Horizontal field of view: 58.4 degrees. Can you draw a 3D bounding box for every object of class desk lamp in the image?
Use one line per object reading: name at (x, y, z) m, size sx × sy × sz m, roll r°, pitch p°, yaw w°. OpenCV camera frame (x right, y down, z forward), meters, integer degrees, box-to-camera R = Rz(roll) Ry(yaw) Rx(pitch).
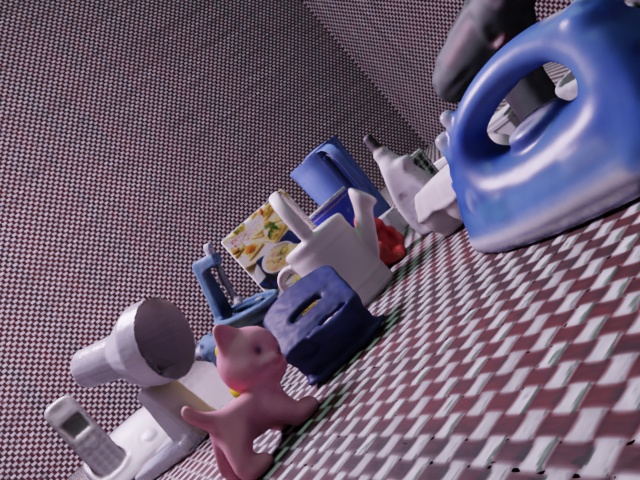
desk lamp at (-0.246, 0.211, 0.822) m, size 0.203 × 0.213 × 0.118 m, roll -40°, pitch 3°, yaw 23°

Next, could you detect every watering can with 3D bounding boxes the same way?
watering can at (0.007, 0.003, 0.786) m, size 0.173 × 0.194 × 0.101 m, roll -42°, pitch 2°, yaw -13°

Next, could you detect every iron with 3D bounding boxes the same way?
iron at (0.166, -0.086, 0.450) m, size 0.119 × 0.141 × 0.258 m, roll -43°, pitch 3°, yaw -36°

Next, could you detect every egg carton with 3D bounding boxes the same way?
egg carton at (0.186, -0.068, 0.705) m, size 0.107 × 0.069 × 0.150 m, roll -43°, pitch 2°, yaw -32°

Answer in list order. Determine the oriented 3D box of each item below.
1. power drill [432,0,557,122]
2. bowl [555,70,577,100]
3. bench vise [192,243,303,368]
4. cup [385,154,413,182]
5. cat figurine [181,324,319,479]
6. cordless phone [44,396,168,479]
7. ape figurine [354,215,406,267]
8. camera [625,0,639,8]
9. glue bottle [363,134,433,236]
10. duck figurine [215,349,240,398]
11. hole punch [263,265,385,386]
power drill at (0.230, -0.196, 0.624) m, size 0.076 × 0.208 × 0.229 m, roll -43°, pitch 3°, yaw -30°
bowl at (0.302, -0.165, 0.511) m, size 0.167 × 0.075 × 0.167 m, roll -41°, pitch 2°, yaw 2°
bench vise at (-0.163, 0.127, 0.976) m, size 0.207 × 0.220 × 0.121 m, roll -41°, pitch 2°, yaw 3°
cup at (0.206, -0.131, 1.311) m, size 0.091 × 0.095 × 0.118 m, roll -40°, pitch 3°, yaw 33°
cat figurine at (-0.069, 0.133, 0.520) m, size 0.128 × 0.118 × 0.067 m, roll -43°, pitch 3°, yaw -40°
cordless phone at (-0.334, 0.303, 0.925) m, size 0.148 × 0.185 × 0.094 m, roll -43°, pitch 3°, yaw -37°
ape figurine at (0.087, -0.004, 0.879) m, size 0.078 × 0.092 × 0.076 m, roll -43°, pitch 3°, yaw -36°
camera at (0.402, -0.276, 0.655) m, size 0.143 × 0.101 × 0.137 m, roll -42°, pitch 2°, yaw -5°
glue bottle at (0.125, -0.090, 0.847) m, size 0.078 × 0.173 × 0.037 m, roll -39°, pitch 3°, yaw 44°
duck figurine at (-0.121, 0.184, 0.859) m, size 0.078 × 0.086 × 0.104 m, roll -42°, pitch 2°, yaw -22°
hole punch at (0.000, 0.086, 0.617) m, size 0.109 × 0.091 × 0.101 m, roll -41°, pitch 2°, yaw -3°
